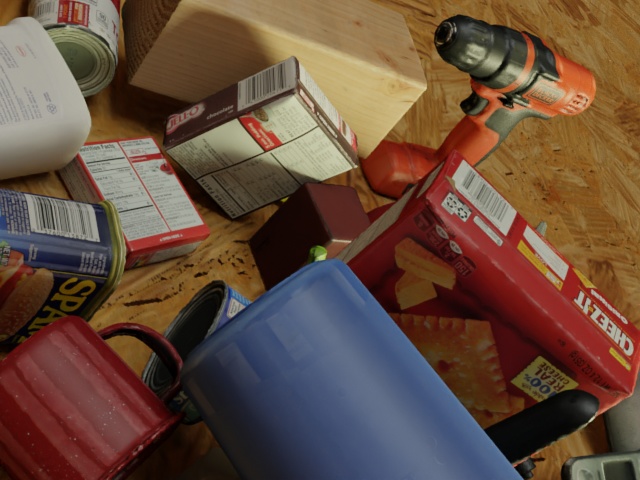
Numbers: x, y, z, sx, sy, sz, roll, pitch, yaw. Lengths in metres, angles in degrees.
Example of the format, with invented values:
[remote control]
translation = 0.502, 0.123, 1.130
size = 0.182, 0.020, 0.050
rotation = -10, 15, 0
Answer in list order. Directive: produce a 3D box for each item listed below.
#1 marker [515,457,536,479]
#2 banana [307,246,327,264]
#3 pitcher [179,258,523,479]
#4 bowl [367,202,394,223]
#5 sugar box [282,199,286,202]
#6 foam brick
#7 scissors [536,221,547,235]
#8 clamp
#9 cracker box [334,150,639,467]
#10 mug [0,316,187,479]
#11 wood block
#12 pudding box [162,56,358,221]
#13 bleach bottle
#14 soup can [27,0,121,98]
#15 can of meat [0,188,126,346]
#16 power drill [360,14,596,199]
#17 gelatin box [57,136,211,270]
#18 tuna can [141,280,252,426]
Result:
[marker]
translation = 0.136, 0.133, 0.841
size = 0.020, 0.020, 0.121
rotation = -15, 75, -51
[banana]
translation = 0.040, 0.094, 0.751
size = 0.198, 0.070, 0.037
rotation = 47, 52, -8
[pitcher]
translation = 0.028, 0.139, 0.546
size = 0.243, 0.145, 0.149
rotation = 53, 20, 5
[bowl]
translation = 0.097, 0.019, 0.837
size = 0.162, 0.055, 0.162
rotation = 41, 10, -9
[sugar box]
translation = -0.058, -0.119, 0.871
size = 0.093, 0.048, 0.176
rotation = 22, 39, -29
[foam brick]
translation = -0.005, 0.001, 0.783
size = 0.051, 0.078, 0.053
rotation = 3, 54, -42
[scissors]
translation = 0.175, 0.016, 1.006
size = 0.096, 0.016, 0.201
rotation = 37, 37, -14
[clamp]
translation = 0.073, 0.146, 0.637
size = 0.210, 0.164, 0.036
rotation = 8, 29, 21
[cracker box]
translation = 0.063, 0.074, 0.666
size = 0.164, 0.214, 0.072
rotation = 44, 36, -4
[mug]
translation = -0.123, 0.087, 0.564
size = 0.081, 0.093, 0.117
rotation = 46, 58, 5
[wood block]
translation = -0.034, -0.146, 0.803
size = 0.205, 0.091, 0.090
rotation = 14, 45, -30
[pudding box]
translation = -0.042, -0.070, 0.763
size = 0.090, 0.114, 0.039
rotation = 47, 32, -42
[bleach bottle]
translation = -0.258, -0.073, 0.609
size = 0.250, 0.068, 0.102
rotation = -16, 68, -49
[soup can]
translation = -0.178, -0.160, 0.766
size = 0.068, 0.069, 0.102
rotation = 22, 43, -31
[can of meat]
translation = -0.168, 0.017, 0.582
size = 0.083, 0.102, 0.057
rotation = 10, 49, -37
[power drill]
translation = 0.121, -0.107, 0.921
size = 0.184, 0.188, 0.057
rotation = 14, 48, -39
[gelatin box]
translation = -0.127, -0.027, 0.725
size = 0.073, 0.030, 0.089
rotation = -15, 67, -50
[tuna can]
translation = -0.071, 0.068, 0.645
size = 0.033, 0.086, 0.086
rotation = 37, 37, -18
